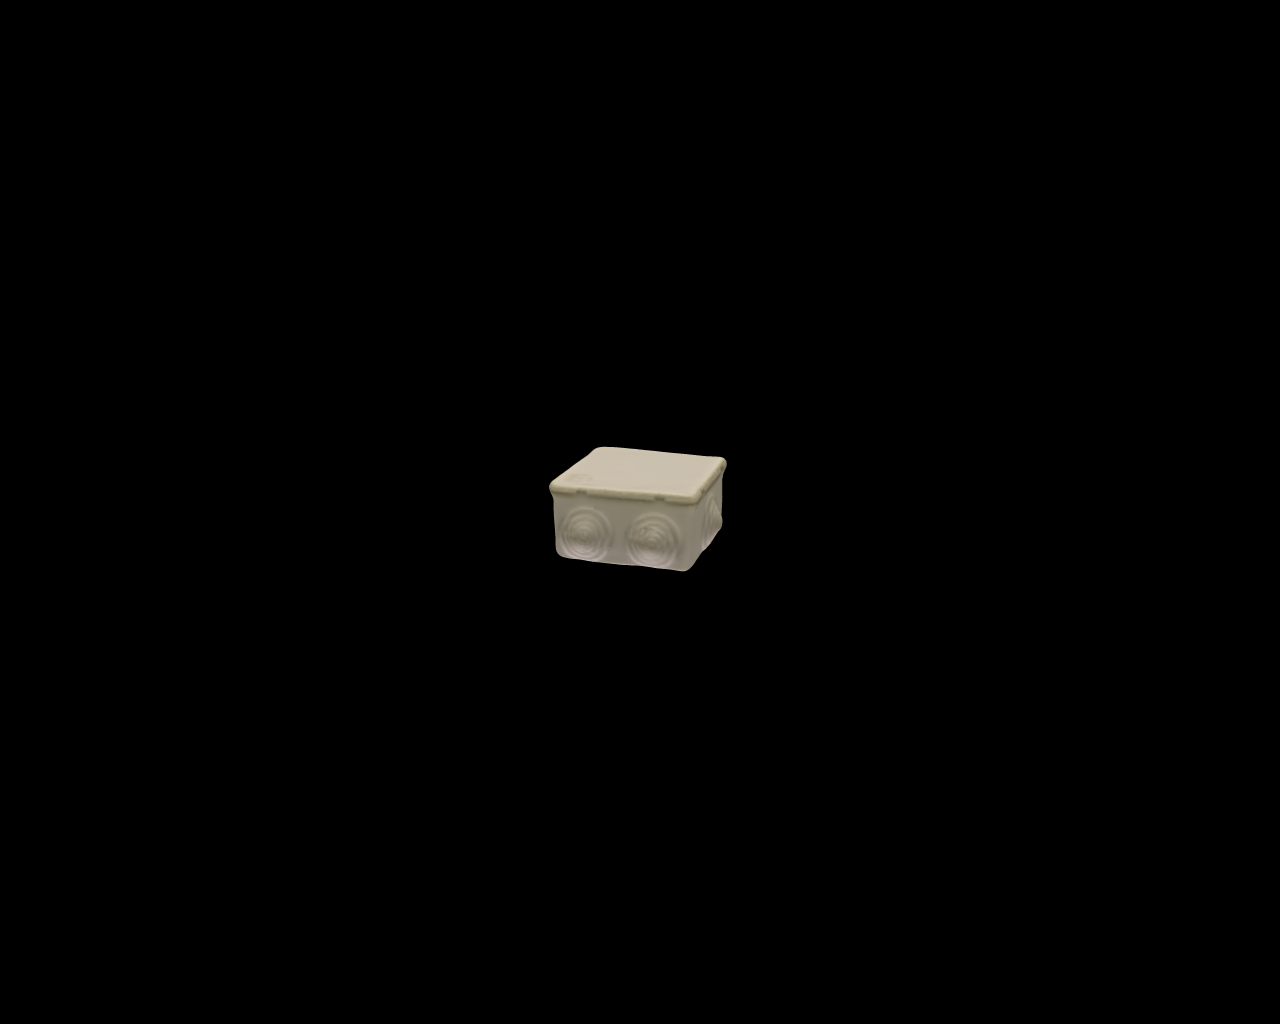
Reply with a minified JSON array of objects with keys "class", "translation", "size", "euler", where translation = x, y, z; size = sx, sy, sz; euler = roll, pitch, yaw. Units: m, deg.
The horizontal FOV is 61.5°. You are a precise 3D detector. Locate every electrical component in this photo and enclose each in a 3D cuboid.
[{"class":"electrical component","translation":[0.001,-0.003,0.650],"size":[0.100,0.048,0.100],"euler":[6,20,16]}]
